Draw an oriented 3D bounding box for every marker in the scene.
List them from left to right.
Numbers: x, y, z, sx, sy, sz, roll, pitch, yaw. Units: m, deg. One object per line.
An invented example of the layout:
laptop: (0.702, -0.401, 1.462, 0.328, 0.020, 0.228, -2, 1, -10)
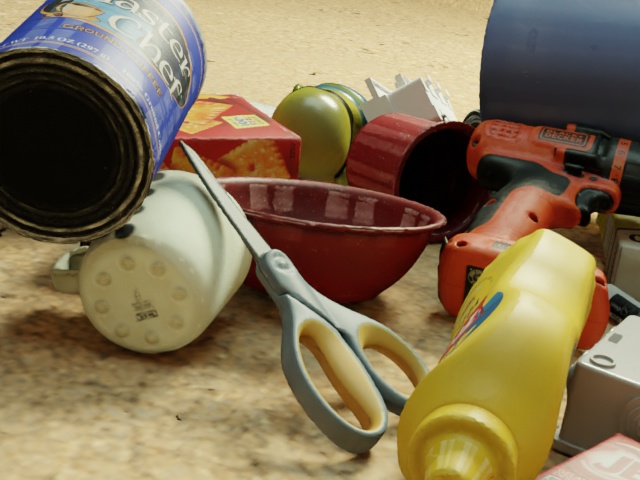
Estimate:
marker: (0.208, 0.058, 0.652, 0.020, 0.020, 0.121, 0, 20, -21)

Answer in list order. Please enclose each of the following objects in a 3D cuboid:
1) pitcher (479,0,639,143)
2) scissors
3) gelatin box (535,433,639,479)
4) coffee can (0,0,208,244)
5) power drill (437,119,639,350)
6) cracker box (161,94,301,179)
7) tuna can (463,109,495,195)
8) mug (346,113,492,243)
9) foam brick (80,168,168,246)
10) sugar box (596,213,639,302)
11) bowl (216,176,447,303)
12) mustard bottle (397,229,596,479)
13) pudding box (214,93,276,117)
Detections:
pitcher: (0.245, -0.131, 0.768, 0.243, 0.149, 0.145, 9, 53, 24)
scissors: (-0.005, 0.024, 0.551, 0.096, 0.016, 0.202, 10, 40, -38)
gelatin box: (0.137, 0.116, 0.431, 0.073, 0.030, 0.089, -11, 26, -43)
coffee can: (-0.122, -0.076, 0.564, 0.103, 0.103, 0.140, 8, 30, 2)
power drill: (0.167, -0.010, 0.693, 0.185, 0.057, 0.187, 12, 37, 20)
cracker box: (-0.142, -0.070, 0.816, 0.213, 0.072, 0.164, -1, 19, -22)
tuna can: (0.143, -0.068, 0.898, 0.033, 0.086, 0.086, 1, 19, -15)
mug: (0.082, -0.050, 0.830, 0.117, 0.093, 0.082, 16, 6, -34)
foam brick: (-0.116, -0.014, 0.689, 0.051, 0.053, 0.078, 10, 19, 7)
sugar box: (0.260, 0.002, 0.796, 0.093, 0.048, 0.176, 9, 17, 8)
bowl: (-0.004, 0.001, 0.667, 0.162, 0.055, 0.162, 7, 12, -2)
mustard bottle: (0.075, 0.063, 0.461, 0.058, 0.096, 0.191, 33, 24, 7)
pudding box: (-0.078, -0.107, 1.008, 0.114, 0.039, 0.089, 17, 20, 23)
